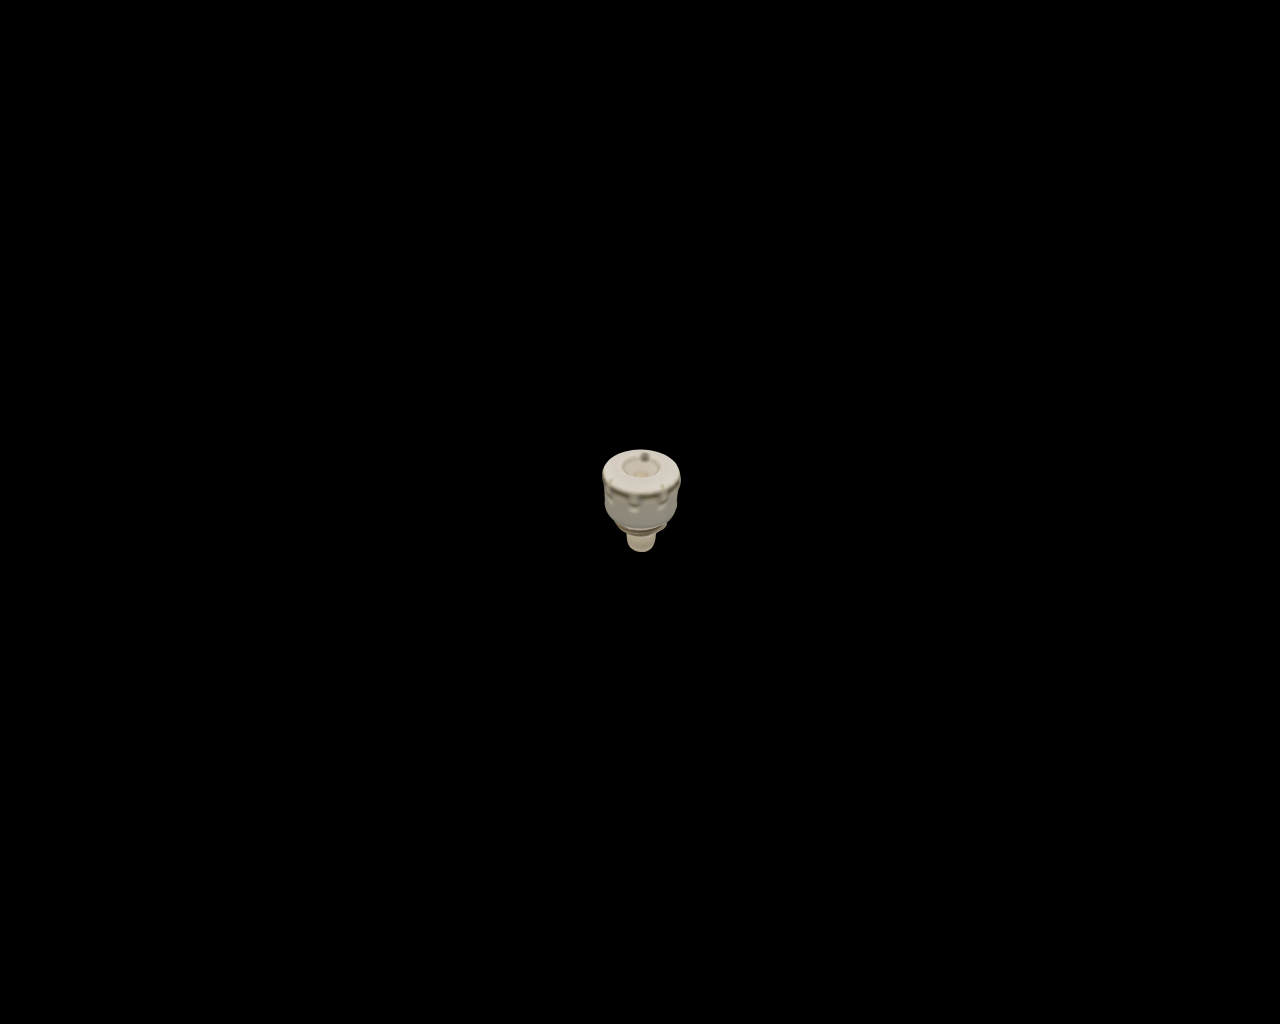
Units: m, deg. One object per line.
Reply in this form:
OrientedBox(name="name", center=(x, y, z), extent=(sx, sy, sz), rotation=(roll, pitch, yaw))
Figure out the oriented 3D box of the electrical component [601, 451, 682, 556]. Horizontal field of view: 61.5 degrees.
OrientedBox(name="electrical component", center=(0.001, -0.003, 0.650), extent=(0.048, 0.062, 0.048), rotation=(0, 36, 0))
